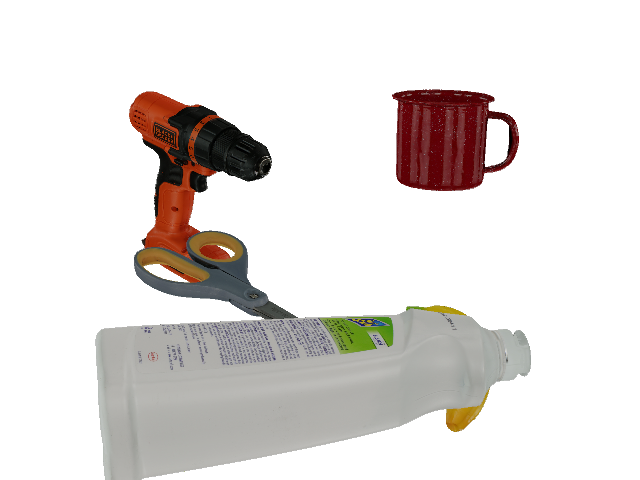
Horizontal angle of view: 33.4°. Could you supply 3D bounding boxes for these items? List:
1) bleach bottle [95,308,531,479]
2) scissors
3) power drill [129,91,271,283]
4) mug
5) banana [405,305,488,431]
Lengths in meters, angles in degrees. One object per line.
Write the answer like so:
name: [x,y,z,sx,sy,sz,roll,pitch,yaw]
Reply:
bleach bottle: [0.001,0.080,0.611,0.250,0.068,0.102,-4,21,-11]
scissors: [-0.046,0.035,0.798,0.202,0.016,0.096,17,33,23]
power drill: [-0.125,-0.048,1.110,0.185,0.188,0.057,29,37,34]
mug: [0.123,-0.092,0.979,0.117,0.081,0.093,4,15,13]
banana: [0.144,0.124,1.110,0.069,0.037,0.198,-24,32,6]
